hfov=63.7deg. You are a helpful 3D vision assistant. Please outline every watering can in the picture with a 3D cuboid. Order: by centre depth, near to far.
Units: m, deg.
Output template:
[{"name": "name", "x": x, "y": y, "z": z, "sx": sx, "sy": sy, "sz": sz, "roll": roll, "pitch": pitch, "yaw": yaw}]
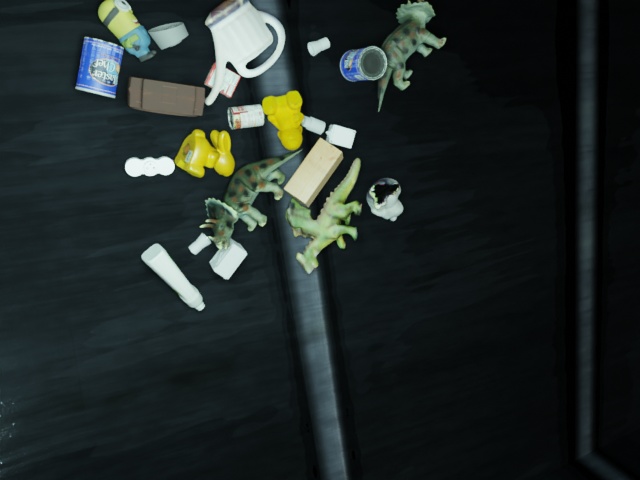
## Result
[{"name": "watering can", "x": -0.253, "y": -0.571, "z": 1.514, "sx": 0.352, "sy": 0.104, "sz": 0.221, "roll": -45, "pitch": 115, "yaw": -20}]

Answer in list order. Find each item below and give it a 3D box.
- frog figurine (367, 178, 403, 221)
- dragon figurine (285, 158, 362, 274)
[{"name": "frog figurine", "x": 0.241, "y": -0.144, "z": 1.849, "sx": 0.138, "sy": 0.123, "sz": 0.157, "roll": -62, "pitch": 152, "yaw": -7}, {"name": "dragon figurine", "x": 0.005, "y": -0.088, "z": 1.756, "sx": 0.243, "sy": 0.122, "sz": 0.410, "roll": 6, "pitch": 91, "yaw": -15}]
